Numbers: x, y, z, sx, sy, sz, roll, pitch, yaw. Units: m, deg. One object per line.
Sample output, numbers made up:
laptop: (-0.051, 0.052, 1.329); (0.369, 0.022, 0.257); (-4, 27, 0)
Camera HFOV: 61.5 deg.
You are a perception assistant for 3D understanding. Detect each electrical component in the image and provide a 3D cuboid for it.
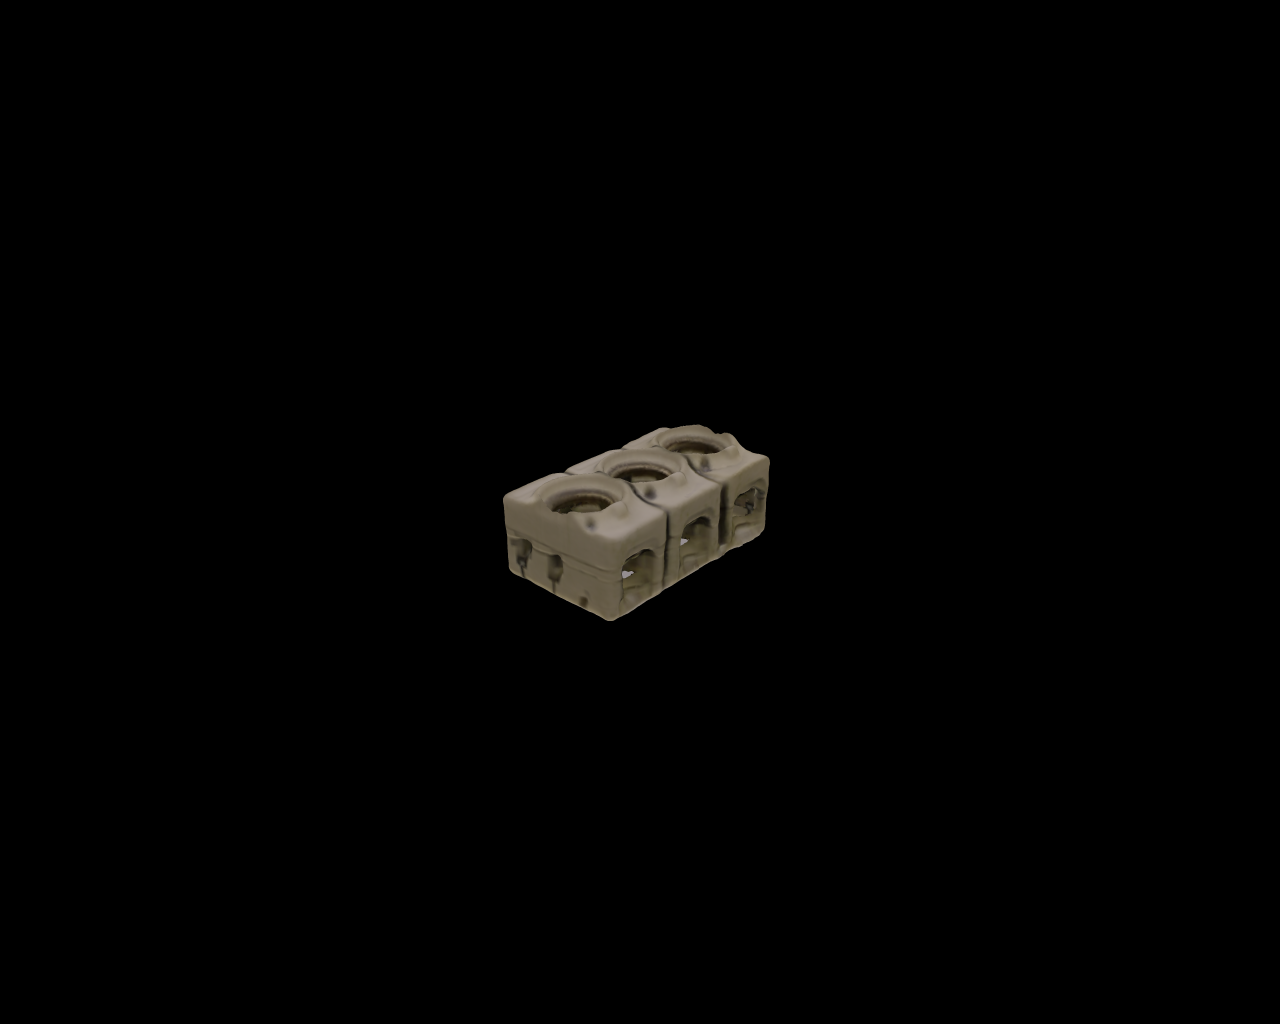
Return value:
electrical component: (0.001, -0.003, 0.650); (0.089, 0.061, 0.150); (21, 33, 36)
